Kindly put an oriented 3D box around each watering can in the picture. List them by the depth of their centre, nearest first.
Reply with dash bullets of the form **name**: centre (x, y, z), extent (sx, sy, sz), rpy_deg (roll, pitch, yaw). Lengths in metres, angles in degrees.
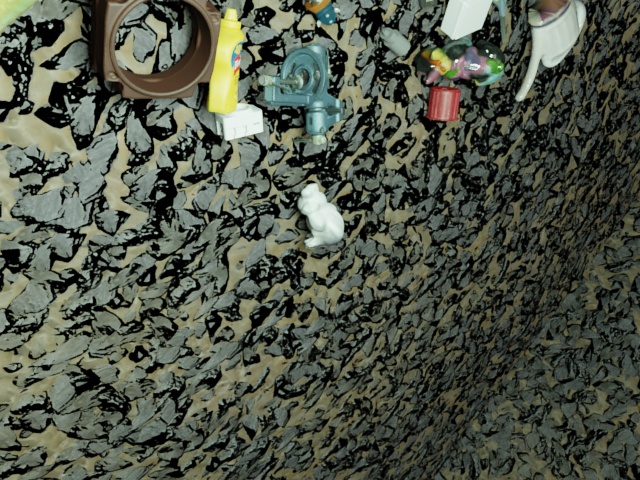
- **watering can**: centre (0.684, -0.603, 1.552), extent (0.349, 0.105, 0.221), rpy_deg (-50, 134, -5)

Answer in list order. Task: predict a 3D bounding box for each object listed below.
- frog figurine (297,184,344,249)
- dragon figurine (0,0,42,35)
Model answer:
- **frog figurine**: centre (0.004, -0.066, 1.304), extent (0.139, 0.123, 0.157), rpy_deg (-38, 134, -63)
- **dragon figurine**: centre (-0.391, -0.437, 0.779), extent (0.244, 0.124, 0.403), rpy_deg (-8, 129, -45)
